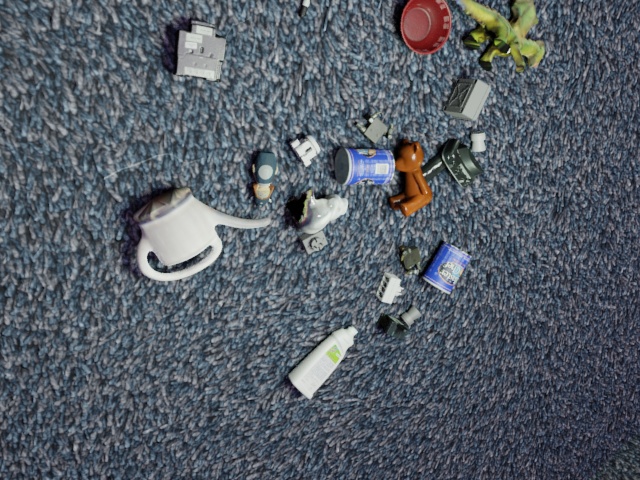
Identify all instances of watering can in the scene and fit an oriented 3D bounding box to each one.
[{"bbox_3d":[-0.316,-0.038,1.309,0.349,0.105,0.221,-31,115,-10],"label":"watering can"}]

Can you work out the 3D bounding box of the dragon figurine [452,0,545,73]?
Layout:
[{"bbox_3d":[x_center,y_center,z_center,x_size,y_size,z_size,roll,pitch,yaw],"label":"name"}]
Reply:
[{"bbox_3d":[0.539,-0.641,1.503,0.405,0.122,0.246,42,71,-29],"label":"dragon figurine"}]

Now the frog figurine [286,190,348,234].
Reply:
[{"bbox_3d":[0.004,-0.072,1.431,0.159,0.125,0.135,13,135,-34],"label":"frog figurine"}]
